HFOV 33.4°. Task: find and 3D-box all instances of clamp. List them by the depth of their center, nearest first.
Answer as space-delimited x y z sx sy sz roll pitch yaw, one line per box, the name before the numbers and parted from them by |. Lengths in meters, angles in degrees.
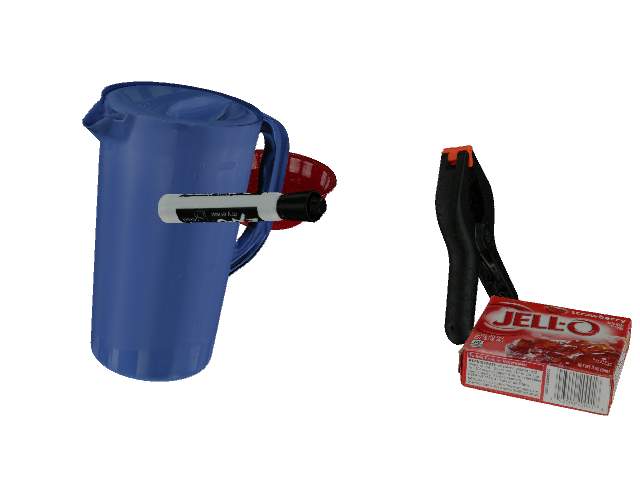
clamp | 0.129 0.006 0.943 0.039 0.171 0.120 -10 15 30

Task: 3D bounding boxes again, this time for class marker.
marker | -0.049 -0.020 0.653 0.121 0.020 0.020 0 0 34

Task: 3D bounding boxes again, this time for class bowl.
bowl | -0.063 -0.056 1.292 0.162 0.055 0.162 4 26 -2

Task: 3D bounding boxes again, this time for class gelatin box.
gelatin box | 0.135 0.066 0.638 0.089 0.030 0.073 10 26 21

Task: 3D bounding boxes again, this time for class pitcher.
pitcher | -0.122 -0.008 0.918 0.149 0.243 0.145 13 20 7
